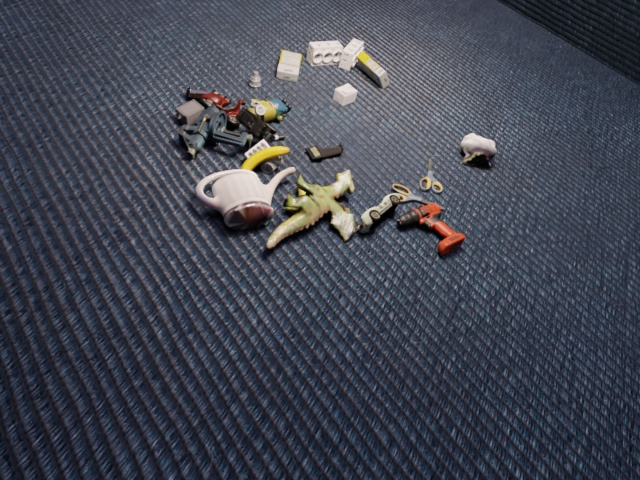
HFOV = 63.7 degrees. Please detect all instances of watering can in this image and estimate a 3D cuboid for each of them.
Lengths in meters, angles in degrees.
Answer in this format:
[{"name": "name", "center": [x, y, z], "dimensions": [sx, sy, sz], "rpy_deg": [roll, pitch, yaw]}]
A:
[{"name": "watering can", "center": [-0.205, -0.144, 1.597], "dimensions": [0.349, 0.101, 0.229], "rpy_deg": [-11, 52, -23]}]

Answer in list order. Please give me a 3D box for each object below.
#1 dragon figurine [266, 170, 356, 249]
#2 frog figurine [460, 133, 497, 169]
[{"name": "dragon figurine", "center": [0.005, -0.081, 1.610], "dimensions": [0.242, 0.119, 0.420], "rpy_deg": [25, 54, -3]}, {"name": "frog figurine", "center": [0.624, -0.374, 2.037], "dimensions": [0.137, 0.120, 0.163], "rpy_deg": [0, 56, 11]}]
